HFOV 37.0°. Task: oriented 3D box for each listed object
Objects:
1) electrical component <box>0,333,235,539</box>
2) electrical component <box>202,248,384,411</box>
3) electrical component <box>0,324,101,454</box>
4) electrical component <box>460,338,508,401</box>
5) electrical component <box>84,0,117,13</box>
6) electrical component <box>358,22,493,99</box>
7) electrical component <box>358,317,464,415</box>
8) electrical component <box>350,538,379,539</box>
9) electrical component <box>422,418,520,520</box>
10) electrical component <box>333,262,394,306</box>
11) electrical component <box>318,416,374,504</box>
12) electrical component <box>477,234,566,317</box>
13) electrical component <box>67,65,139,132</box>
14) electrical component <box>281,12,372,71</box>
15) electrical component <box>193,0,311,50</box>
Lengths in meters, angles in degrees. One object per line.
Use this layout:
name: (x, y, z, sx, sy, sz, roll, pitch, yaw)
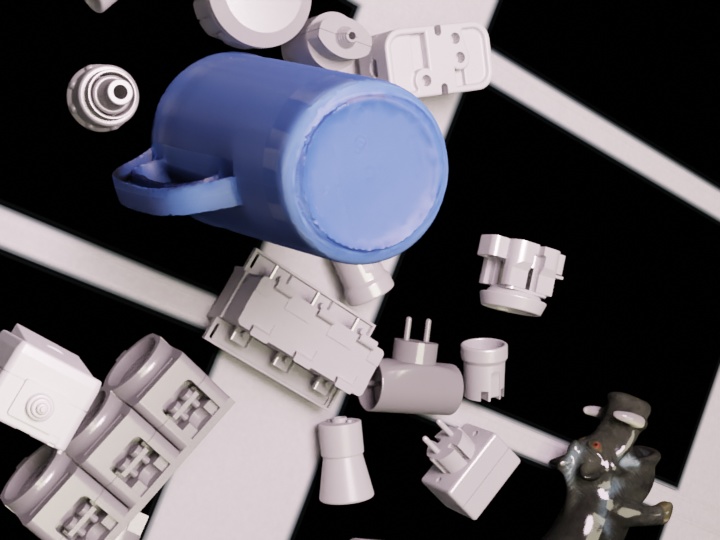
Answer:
electrical component: (-0.172, 0.121, 0.749, 0.150, 0.089, 0.061, -49, 113, -16)
electrical component: (-0.047, 0.048, 0.823, 0.121, 0.063, 0.078, 34, 79, -25)
electrical component: (-0.217, 0.077, 0.719, 0.062, 0.096, 0.061, 34, 77, -25)
electrical component: (0.106, 0.085, 0.919, 0.040, 0.040, 0.046, -7, 103, -27)
electrical component: (-0.169, -0.211, 0.751, 0.055, 0.045, 0.045, -34, 108, -21)
electrical component: (0.049, -0.165, 0.859, 0.095, 0.059, 0.053, -12, 99, -26)
electrical component: (0.044, 0.078, 0.883, 0.077, 0.043, 0.079, 7, 91, -27)
electrical component: (0.007, 0.261, 0.848, 0.064, 0.099, 0.099, 6, 91, -34)
electrical component: (0.082, 0.157, 0.906, 0.065, 0.047, 0.076, -49, 113, -16)
electrical component: (0.000, 0.000, 0.858, 0.040, 0.040, 0.046, -30, 101, -22)
electrical component: (-0.014, 0.150, 0.861, 0.044, 0.044, 0.065, -6, 92, -27)
electrical component: (0.134, 0.007, 0.917, 0.078, 0.058, 0.057, 15, 84, -27)
electrical component: (-0.174, -0.121, 0.745, 0.048, 0.062, 0.048, -2, 95, -27)
electrical component: (-0.024, -0.171, 0.808, 0.043, 0.081, 0.043, -2, 95, -27)
electrical component: (-0.081, -0.202, 0.794, 0.080, 0.051, 0.080, -2, 95, -27)
